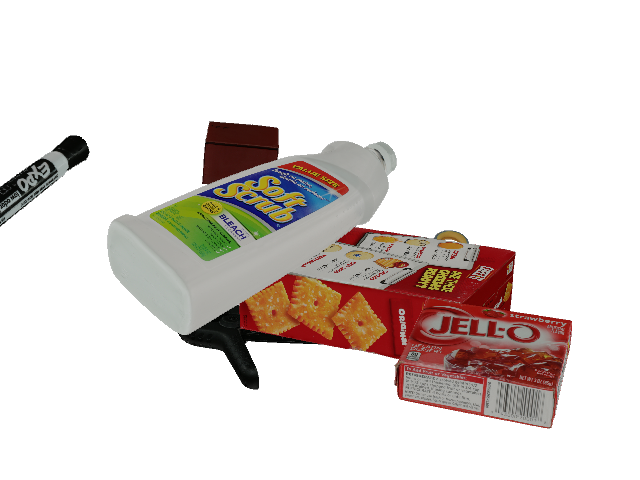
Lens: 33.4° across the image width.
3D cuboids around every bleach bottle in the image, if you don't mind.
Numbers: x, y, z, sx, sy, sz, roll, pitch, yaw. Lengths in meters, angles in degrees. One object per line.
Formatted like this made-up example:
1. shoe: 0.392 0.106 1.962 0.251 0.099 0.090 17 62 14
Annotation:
1. bleach bottle: -0.039 -0.023 0.850 0.250 0.068 0.103 -31 57 -34

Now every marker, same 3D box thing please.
1. marker: -0.179 -0.035 0.656 0.020 0.020 0.121 0 29 24

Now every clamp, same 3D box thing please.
1. clamp: -0.105 0.113 1.262 0.210 0.036 0.164 15 23 26

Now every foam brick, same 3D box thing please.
1. foam brick: -0.085 -0.091 1.140 0.078 0.051 0.053 5 31 -3

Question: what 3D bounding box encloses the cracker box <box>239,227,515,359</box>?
1. cracker box: 0.055 0.047 0.997 0.214 0.072 0.164 9 19 25

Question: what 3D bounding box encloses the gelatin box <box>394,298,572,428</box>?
1. gelatin box: 0.094 0.067 0.610 0.089 0.030 0.073 9 29 16

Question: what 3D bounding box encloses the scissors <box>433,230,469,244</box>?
1. scissors: 0.123 0.030 1.208 0.201 0.016 0.096 -11 41 -33
